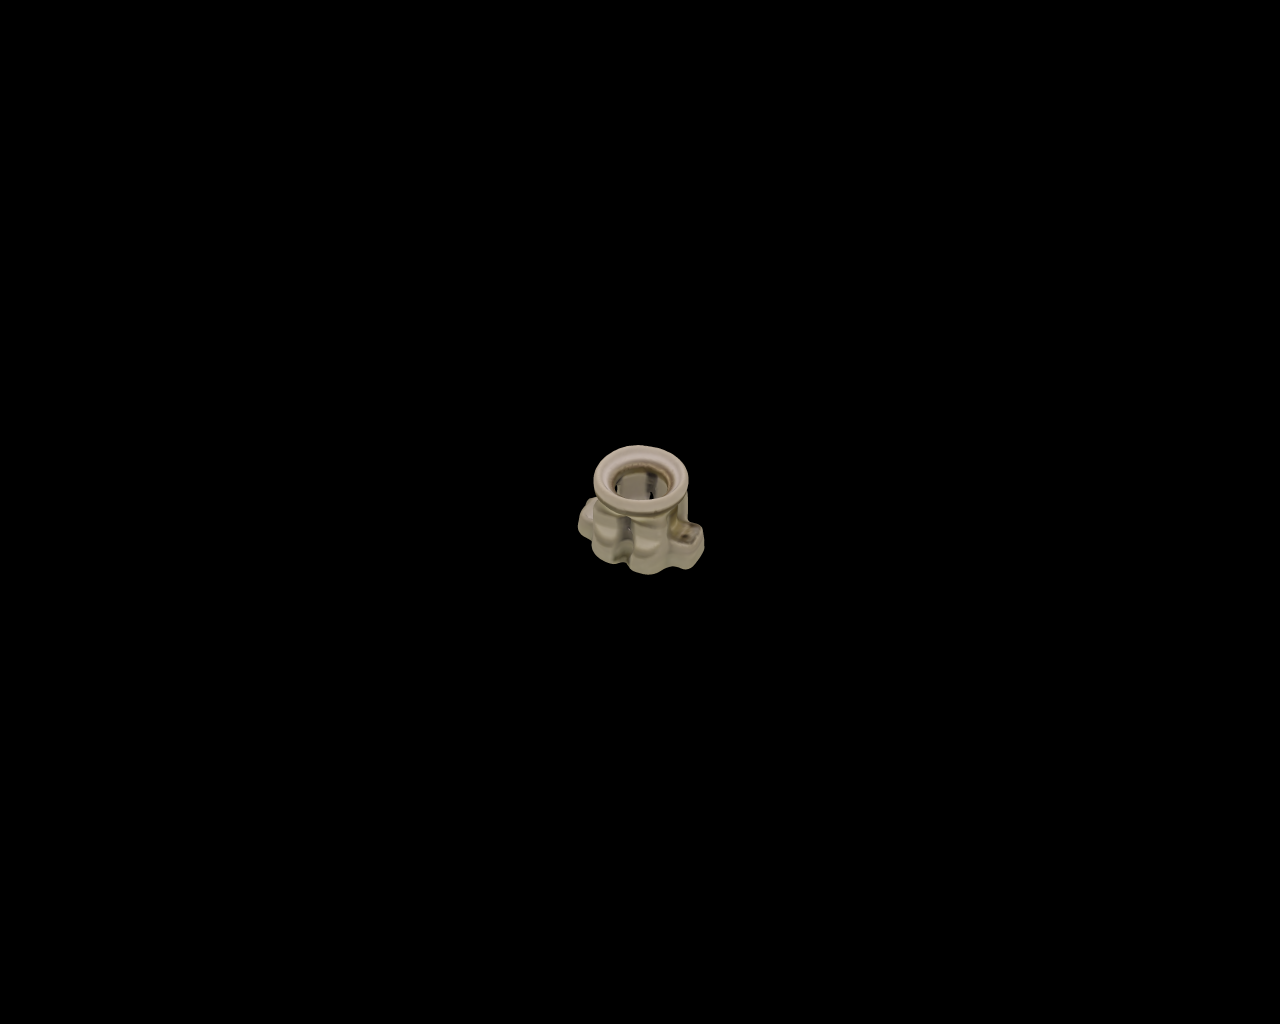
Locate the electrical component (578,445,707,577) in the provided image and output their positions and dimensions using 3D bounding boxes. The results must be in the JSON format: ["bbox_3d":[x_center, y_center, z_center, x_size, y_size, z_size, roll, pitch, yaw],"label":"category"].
[{"bbox_3d":[0.001,-0.003,0.650,0.078,0.056,0.058,18,44,19],"label":"electrical component"}]
